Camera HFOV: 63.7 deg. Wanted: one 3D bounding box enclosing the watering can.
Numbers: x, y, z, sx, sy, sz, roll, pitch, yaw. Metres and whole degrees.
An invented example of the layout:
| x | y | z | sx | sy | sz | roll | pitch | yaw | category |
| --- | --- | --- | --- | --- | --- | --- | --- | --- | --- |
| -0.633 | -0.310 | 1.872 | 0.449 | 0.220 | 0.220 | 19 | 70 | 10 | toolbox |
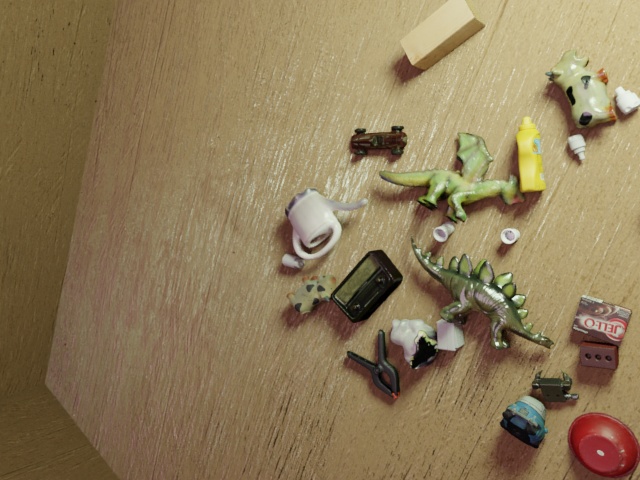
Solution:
| x | y | z | sx | sy | sz | roll | pitch | yaw | category |
| --- | --- | --- | --- | --- | --- | --- | --- | --- | --- |
| 0.005 | -0.086 | 1.718 | 0.342 | 0.104 | 0.227 | -47 | 65 | 31 | watering can |

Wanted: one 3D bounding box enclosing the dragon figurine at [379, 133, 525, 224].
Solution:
| x | y | z | sx | sy | sz | roll | pitch | yaw | category |
| --- | --- | --- | --- | --- | --- | --- | --- | --- | --- |
| 0.377 | -0.190 | 1.458 | 0.415 | 0.121 | 0.242 | 35 | 96 | 28 | dragon figurine |

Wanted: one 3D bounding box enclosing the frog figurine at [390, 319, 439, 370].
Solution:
| x | y | z | sx | sy | sz | roll | pitch | yaw | category |
| --- | --- | --- | --- | --- | --- | --- | --- | --- | --- |
| 0.282 | 0.304 | 1.553 | 0.160 | 0.123 | 0.136 | -149 | 53 | -70 | frog figurine |
